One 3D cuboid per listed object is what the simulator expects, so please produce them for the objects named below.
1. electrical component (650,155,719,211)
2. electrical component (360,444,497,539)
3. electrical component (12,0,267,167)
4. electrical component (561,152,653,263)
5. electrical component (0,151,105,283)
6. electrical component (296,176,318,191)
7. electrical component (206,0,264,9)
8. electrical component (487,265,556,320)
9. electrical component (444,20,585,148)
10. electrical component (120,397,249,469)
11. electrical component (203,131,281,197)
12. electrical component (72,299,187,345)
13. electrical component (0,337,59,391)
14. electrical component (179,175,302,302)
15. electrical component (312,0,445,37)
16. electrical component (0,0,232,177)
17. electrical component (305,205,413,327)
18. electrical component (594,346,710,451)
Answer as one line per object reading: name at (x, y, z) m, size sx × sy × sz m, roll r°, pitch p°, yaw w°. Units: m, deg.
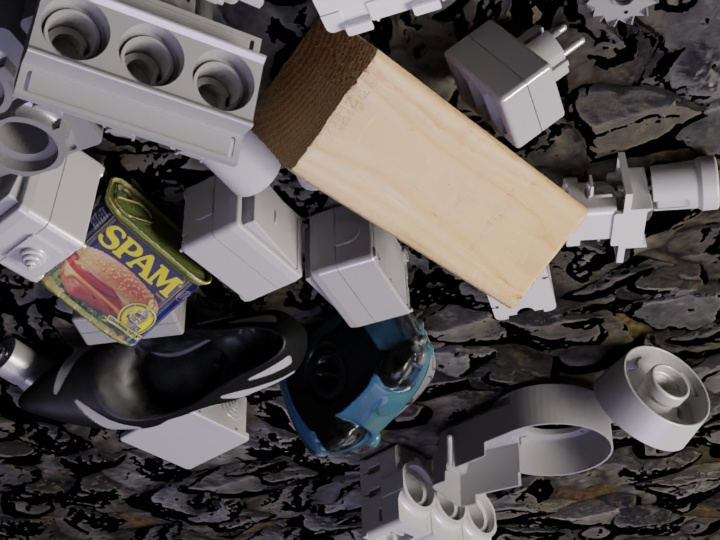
electrical component at (0.239, -0.063, 0.794) m, size 0.046 × 0.040 × 0.040 m, roll -5°, pitch 143°, yaw 14°
electrical component at (0.075, 0.258, 1.159) m, size 0.062 × 0.089 × 0.150 m, roll -32°, pitch 134°, yaw 33°
electrical component at (-0.122, -0.107, 0.591) m, size 0.121 × 0.078 × 0.063 m, roll 16°, pitch 160°, yaw -23°
electrical component at (0.184, -0.045, 0.811) m, size 0.064 × 0.042 × 0.081 m, roll -3°, pitch 142°, yaw 6°
electrical component at (-0.227, -0.042, 0.745) m, size 0.062 × 0.096 × 0.061 m, roll -30°, pitch 131°, yaw 31°
electrical component at (-0.040, -0.091, 0.739) m, size 0.044 × 0.044 × 0.065 m, roll -20°, pitch 135°, yaw 22°
electrical component at (-0.071, -0.183, 0.595) m, size 0.042 × 0.081 × 0.064 m, roll 19°, pitch 160°, yaw -25°
electrical component at (0.119, -0.012, 0.839) m, size 0.050 × 0.055 × 0.089 m, roll -12°, pitch 142°, yaw 12°
electrical component at (0.107, -0.129, 0.684) m, size 0.077 × 0.065 × 0.047 m, roll -36°, pitch 139°, yaw -4°
electrical component at (-0.166, 0.141, 1.027) m, size 0.100 × 0.048 × 0.100 m, roll -29°, pitch 135°, yaw 30°
electrical component at (-0.094, -0.090, 0.734) m, size 0.043 × 0.043 × 0.081 m, roll -20°, pitch 139°, yaw 22°
electrical component at (-0.190, 0.017, 0.865) m, size 0.083 × 0.047 × 0.075 m, roll -7°, pitch 142°, yaw 5°
electrical component at (-0.296, 0.089, 0.959) m, size 0.044 × 0.044 × 0.065 m, roll -26°, pitch 132°, yaw 28°
electrical component at (-0.080, -0.025, 0.805) m, size 0.061 × 0.061 × 0.096 m, roll -23°, pitch 138°, yaw 25°
electrical component at (0.030, -0.182, 0.606) m, size 0.121 × 0.063 × 0.078 m, roll -14°, pitch 141°, yaw 14°
electrical component at (-0.181, -0.129, 0.665) m, size 0.186 × 0.060 × 0.105 m, roll -15°, pitch 141°, yaw 16°
electrical component at (0.000, 0.000, 0.842) m, size 0.061 × 0.061 × 0.096 m, roll -16°, pitch 141°, yaw 17°
electrical component at (0.268, 0.120, 0.989) m, size 0.099 × 0.099 × 0.064 m, roll 13°, pitch 134°, yaw -19°
